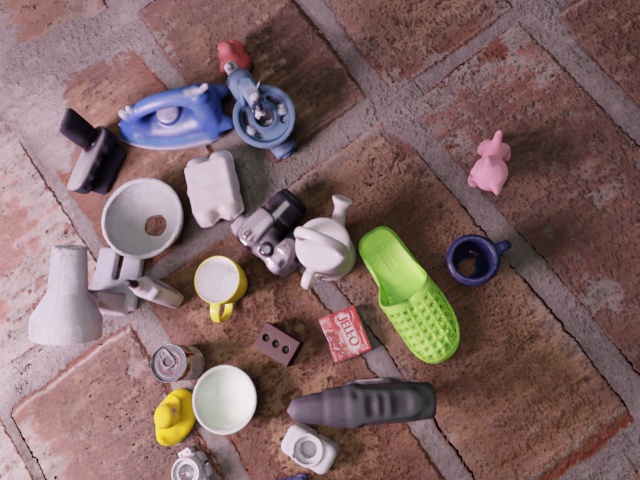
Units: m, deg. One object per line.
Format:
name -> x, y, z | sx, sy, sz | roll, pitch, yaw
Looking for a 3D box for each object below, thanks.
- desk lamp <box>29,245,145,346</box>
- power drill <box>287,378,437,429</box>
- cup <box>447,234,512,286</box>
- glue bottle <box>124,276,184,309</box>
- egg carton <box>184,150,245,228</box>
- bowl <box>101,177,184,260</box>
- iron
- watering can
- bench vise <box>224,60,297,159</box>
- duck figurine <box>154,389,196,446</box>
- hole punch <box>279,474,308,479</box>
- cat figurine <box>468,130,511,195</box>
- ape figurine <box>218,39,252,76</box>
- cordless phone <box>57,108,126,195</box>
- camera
desk lamp -> -0.433, 0.096, 1.063 | 0.117, 0.214, 0.203 | 5, 79, 9
power drill -> 0.076, 0.273, 0.955 | 0.229, 0.208, 0.075 | -7, 77, 7
cup -> 0.284, 0.037, 1.035 | 0.117, 0.095, 0.091 | -25, 75, 2
glue bottle -> -0.319, 0.092, 1.069 | 0.078, 0.173, 0.037 | 26, 83, 13
egg carton -> -0.212, -0.102, 1.149 | 0.107, 0.069, 0.150 | -16, 76, 4
bowl -> -0.343, -0.037, 1.151 | 0.167, 0.075, 0.167 | -2, 78, 8
iron -> -0.313, -0.256, 1.159 | 0.258, 0.141, 0.118 | -13, 76, 5
watering can -> 0.007, 0.003, 1.030 | 0.100, 0.194, 0.173 | 1, 78, 9
bench vise -> -0.137, -0.264, 1.095 | 0.207, 0.220, 0.121 | 38, 85, 14
duck figurine -> -0.277, 0.329, 1.056 | 0.077, 0.086, 0.105 | 18, 81, 12
hole punch -> -0.063, 0.469, 0.993 | 0.108, 0.091, 0.101 | -22, 76, 3
cat figurine -> 0.317, -0.140, 1.057 | 0.067, 0.118, 0.128 | 15, 80, 11
ape figurine -> -0.185, -0.385, 1.194 | 0.076, 0.092, 0.078 | 37, 85, 14
cordless phone -> -0.484, -0.176, 1.144 | 0.094, 0.185, 0.148 | 16, 81, 11
camera -> -0.082, -0.024, 1.097 | 0.143, 0.101, 0.137 | 42, 86, 14
